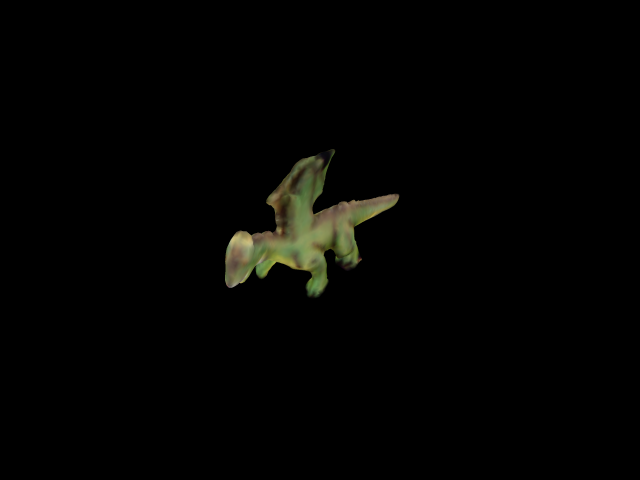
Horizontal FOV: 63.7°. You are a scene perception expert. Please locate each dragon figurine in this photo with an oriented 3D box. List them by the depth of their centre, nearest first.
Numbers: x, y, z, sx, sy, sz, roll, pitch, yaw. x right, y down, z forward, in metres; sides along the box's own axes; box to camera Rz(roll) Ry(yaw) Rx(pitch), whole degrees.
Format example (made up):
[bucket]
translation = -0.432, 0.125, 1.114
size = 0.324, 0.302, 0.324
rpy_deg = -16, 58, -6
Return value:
[dragon figurine]
translation = 0.003, -0.043, 0.850
size = 0.123, 0.237, 0.416
rpy_deg = 36, 59, 26
